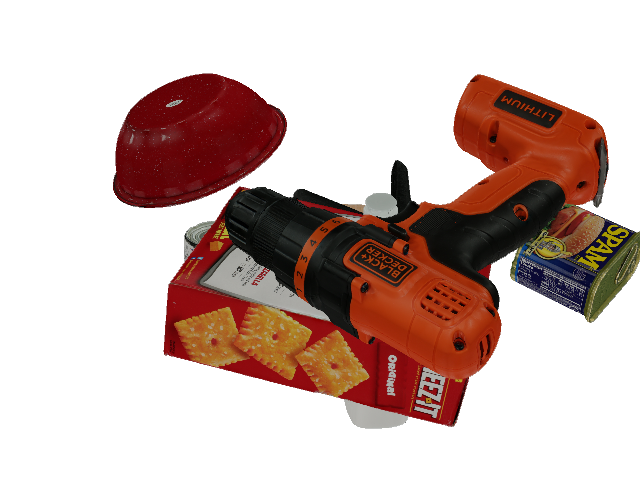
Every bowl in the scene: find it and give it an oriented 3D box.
[{"bbox_3d":[-0.113,-0.095,0.907,0.162,0.055,0.162,-16,32,10],"label":"bowl"}]

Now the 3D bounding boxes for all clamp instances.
[{"bbox_3d":[0.075,-0.009,1.238,0.164,0.210,0.036,-13,-39,-26],"label":"clamp"}]

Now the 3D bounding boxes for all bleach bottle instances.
[{"bbox_3d":[0.055,0.061,1.020,0.068,0.251,0.102,-3,37,-3],"label":"bleach bottle"}]

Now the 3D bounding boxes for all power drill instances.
[{"bbox_3d":[0.061,-0.020,0.618,0.185,0.057,0.187,31,59,32],"label":"power drill"}]

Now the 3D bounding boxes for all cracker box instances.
[{"bbox_3d":[0.011,0.044,0.796,0.214,0.072,0.164,14,30,8],"label":"cracker box"}]

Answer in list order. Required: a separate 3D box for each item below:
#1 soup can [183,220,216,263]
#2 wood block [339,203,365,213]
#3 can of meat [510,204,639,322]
[{"bbox_3d":[-0.113,0.038,1.158,0.068,0.102,0.068,1,25,0],"label":"soup can"},{"bbox_3d":[0.022,0.021,1.652,0.091,0.090,0.206,3,24,3],"label":"wood block"},{"bbox_3d":[0.235,0.016,0.976,0.084,0.057,0.101,28,47,28],"label":"can of meat"}]
